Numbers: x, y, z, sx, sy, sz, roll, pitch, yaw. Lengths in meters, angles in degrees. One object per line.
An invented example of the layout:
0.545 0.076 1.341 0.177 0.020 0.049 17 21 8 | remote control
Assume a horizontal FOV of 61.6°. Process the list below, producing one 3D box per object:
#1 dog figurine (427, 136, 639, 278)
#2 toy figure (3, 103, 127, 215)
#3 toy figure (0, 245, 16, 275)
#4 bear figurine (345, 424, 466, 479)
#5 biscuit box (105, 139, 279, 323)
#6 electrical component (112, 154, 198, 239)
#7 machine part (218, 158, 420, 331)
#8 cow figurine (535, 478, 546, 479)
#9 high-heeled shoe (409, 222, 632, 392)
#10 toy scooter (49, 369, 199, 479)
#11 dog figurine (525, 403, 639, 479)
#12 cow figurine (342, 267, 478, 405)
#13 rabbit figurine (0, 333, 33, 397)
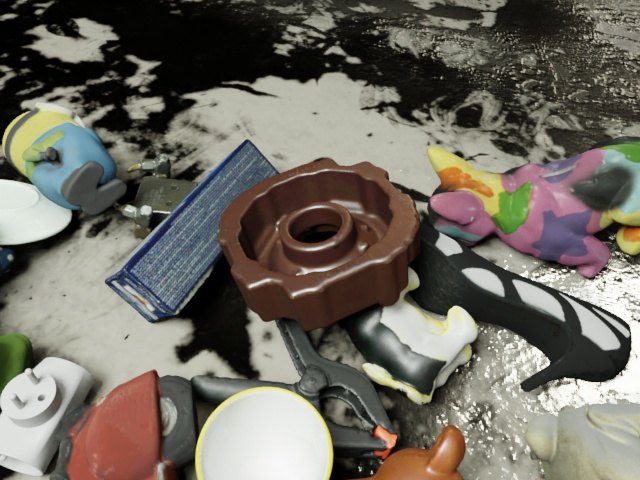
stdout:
0.217 -0.048 0.543 0.219 0.191 0.108 15 55 -14 | dog figurine
-0.269 -0.084 0.553 0.089 0.082 0.180 -29 47 -23 | toy figure
-0.358 0.007 0.500 0.155 0.057 0.064 17 56 1 | toy figure
0.023 0.209 0.335 0.132 0.120 0.196 13 48 9 | bear figurine
-0.115 -0.014 0.530 0.062 0.059 0.203 47 51 -16 | biscuit box
-0.171 -0.044 0.572 0.078 0.045 0.102 9 50 2 | electrical component
-0.001 -0.001 0.474 0.179 0.055 0.179 -7 42 7 | machine part
0.133 0.213 0.309 0.086 0.195 0.127 27 89 12 | cow figurine
0.181 0.039 0.525 0.145 0.086 0.249 -22 60 -27 | high-heeled shoe
-0.148 0.181 0.368 0.135 0.075 0.184 -6 56 -10 | toy scooter
0.228 0.218 0.357 0.172 0.121 0.190 3 57 11 | dog figurine
0.051 0.070 0.491 0.167 0.068 0.098 38 61 24 | cow figurine
-0.316 0.052 0.424 0.159 0.121 0.170 -13 70 8 | rabbit figurine
